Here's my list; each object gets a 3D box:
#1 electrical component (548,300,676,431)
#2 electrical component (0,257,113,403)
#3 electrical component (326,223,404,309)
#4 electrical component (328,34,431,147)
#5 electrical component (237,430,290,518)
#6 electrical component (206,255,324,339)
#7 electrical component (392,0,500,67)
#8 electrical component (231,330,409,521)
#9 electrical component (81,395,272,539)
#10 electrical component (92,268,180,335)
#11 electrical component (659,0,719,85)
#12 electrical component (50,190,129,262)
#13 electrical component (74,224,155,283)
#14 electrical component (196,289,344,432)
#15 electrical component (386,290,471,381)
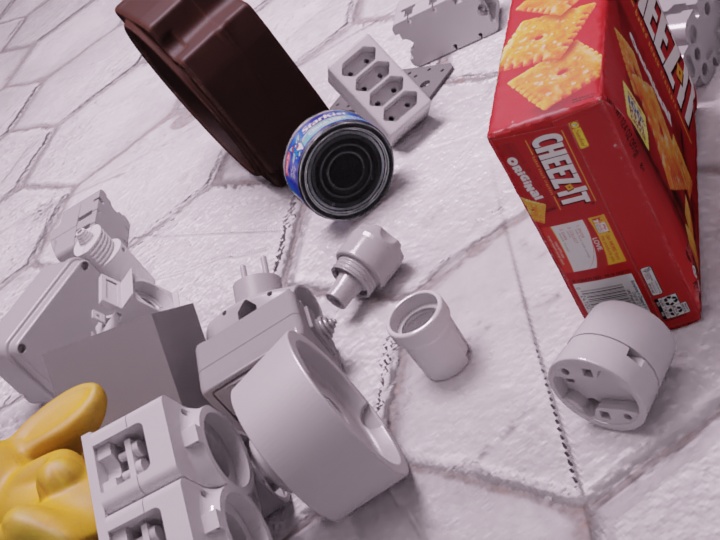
[{"bbox_3d":[0.135,0.049,0.571,0.055,0.055,0.047,2,45,46],"label":"electrical component"},{"bbox_3d":[-0.260,0.053,0.932,0.057,0.078,0.113,-8,41,42],"label":"electrical component"},{"bbox_3d":[0.000,0.000,0.780,0.043,0.043,0.062,11,56,50],"label":"electrical component"},{"bbox_3d":[0.016,-0.151,0.944,0.047,0.083,0.075,-41,-7,-7],"label":"electrical component"},{"bbox_3d":[-0.079,0.136,0.667,0.047,0.055,0.055,-39,31,4],"label":"electrical component"},{"bbox_3d":[-0.073,0.028,0.796,0.077,0.043,0.079,-23,65,21],"label":"electrical component"},{"bbox_3d":[0.082,-0.241,1.011,0.089,0.050,0.055,-20,35,25],"label":"electrical component"},{"bbox_3d":[-0.029,0.095,0.625,0.060,0.108,0.108,-41,31,5],"label":"electrical component"},{"bbox_3d":[-0.085,0.152,0.570,0.062,0.089,0.150,-29,55,11],"label":"electrical component"},{"bbox_3d":[-0.183,0.042,0.881,0.063,0.081,0.042,-53,27,18],"label":"electrical component"},{"bbox_3d":[0.220,-0.162,0.766,0.057,0.058,0.078,3,49,43],"label":"electrical component"},{"bbox_3d":[-0.271,-0.030,1.078,0.056,0.050,0.089,-29,32,10],"label":"electrical component"},{"bbox_3d":[-0.228,-0.006,0.976,0.043,0.081,0.043,-25,33,18],"label":"electrical component"},{"bbox_3d":[-0.055,0.065,0.728,0.096,0.061,0.061,-32,34,7],"label":"electrical component"},{"bbox_3d":[0.045,0.042,0.677,0.040,0.046,0.040,-25,33,18],"label":"electrical component"}]
